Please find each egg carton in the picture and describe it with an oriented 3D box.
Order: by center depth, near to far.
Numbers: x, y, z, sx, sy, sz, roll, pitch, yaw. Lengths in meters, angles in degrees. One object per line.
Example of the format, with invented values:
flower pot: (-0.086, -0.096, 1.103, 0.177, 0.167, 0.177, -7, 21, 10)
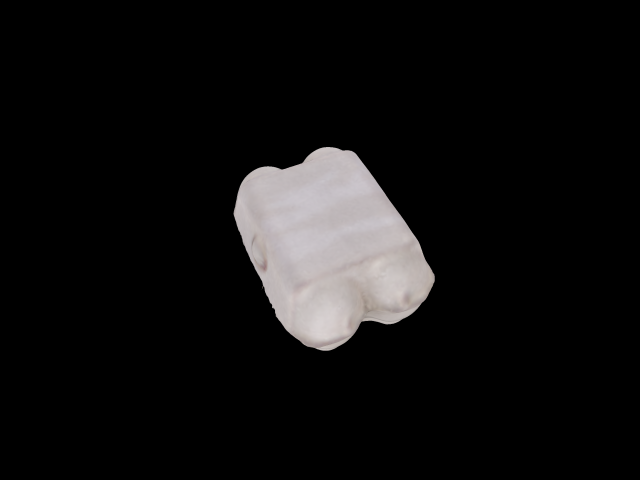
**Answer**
egg carton: (0.004, 0.001, 0.400, 0.107, 0.069, 0.150, -21, 54, -15)
